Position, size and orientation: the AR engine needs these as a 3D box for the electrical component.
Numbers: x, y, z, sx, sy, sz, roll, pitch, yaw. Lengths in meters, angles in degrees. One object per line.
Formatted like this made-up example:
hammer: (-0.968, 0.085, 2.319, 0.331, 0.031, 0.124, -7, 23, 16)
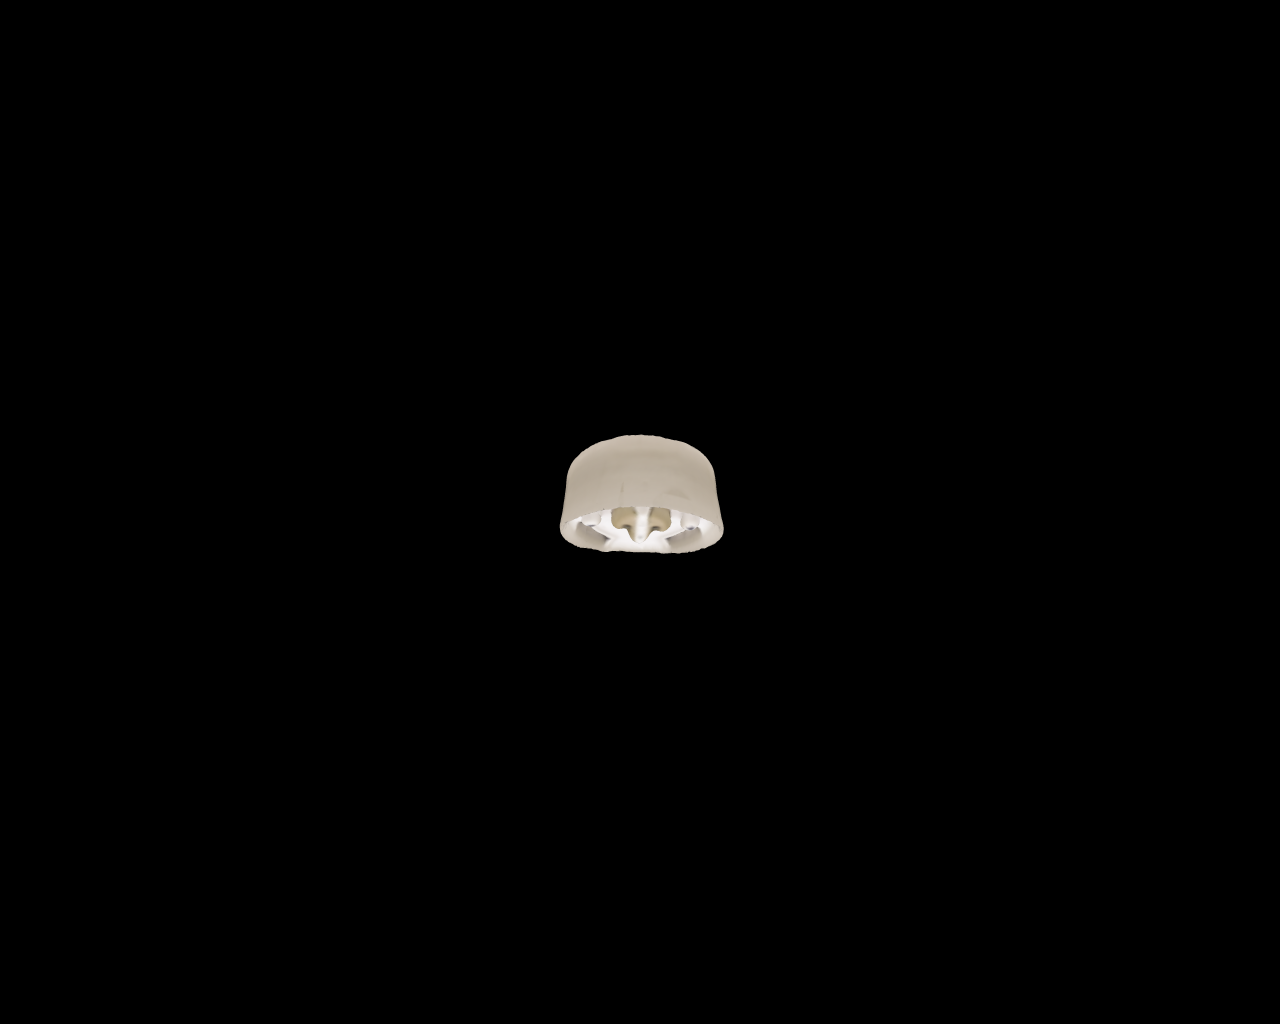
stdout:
electrical component: (0.001, -0.003, 0.650, 0.099, 0.064, 0.099, 0, -31, 0)
